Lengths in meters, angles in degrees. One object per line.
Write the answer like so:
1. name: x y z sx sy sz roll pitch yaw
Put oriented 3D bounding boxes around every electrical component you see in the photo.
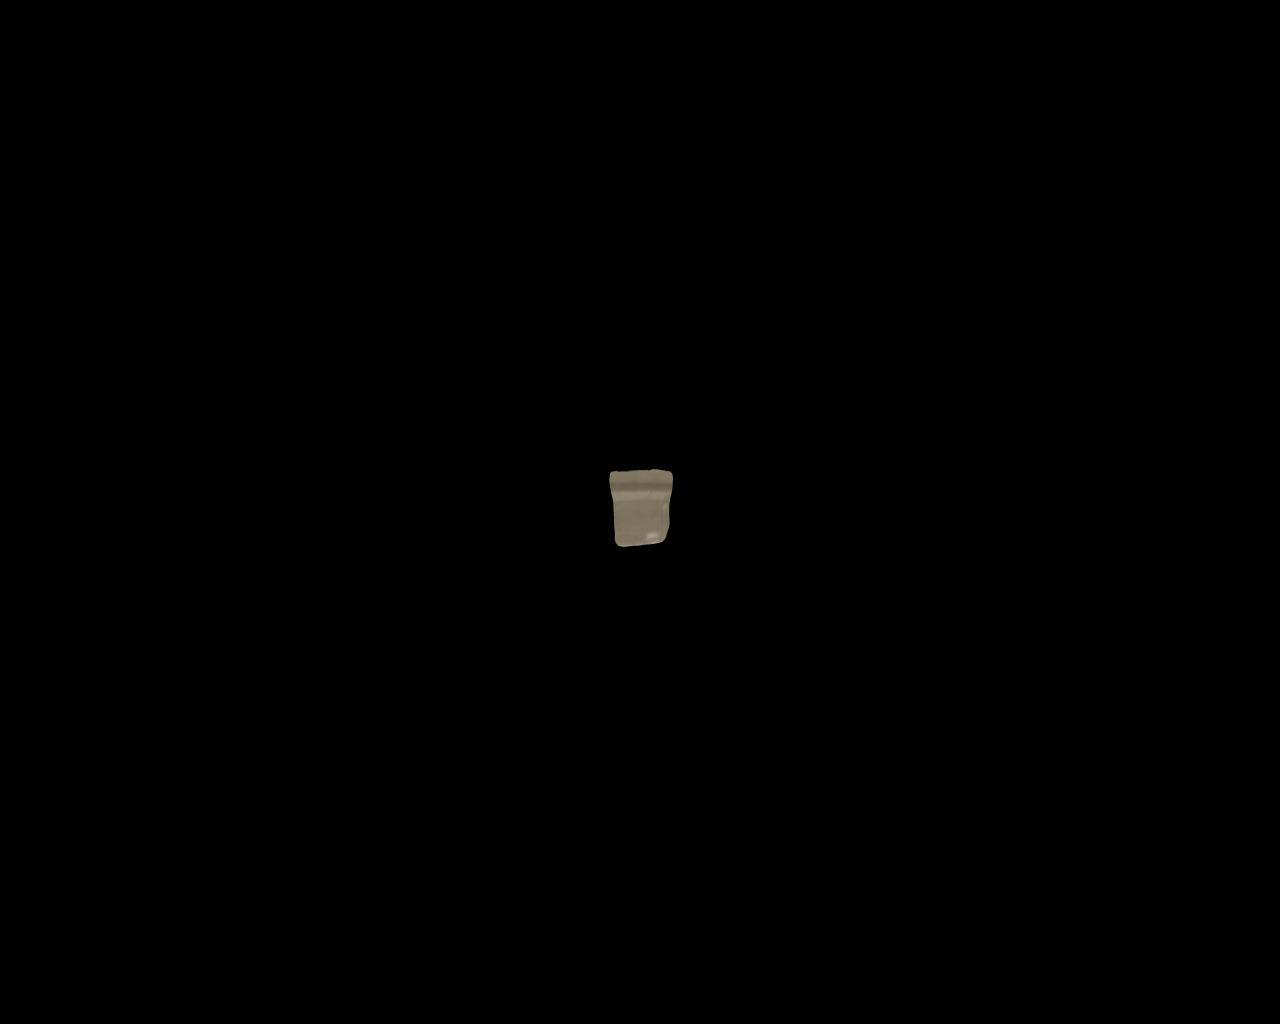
1. electrical component: 0.001 -0.003 0.650 0.040 0.046 0.040 0 0 0
